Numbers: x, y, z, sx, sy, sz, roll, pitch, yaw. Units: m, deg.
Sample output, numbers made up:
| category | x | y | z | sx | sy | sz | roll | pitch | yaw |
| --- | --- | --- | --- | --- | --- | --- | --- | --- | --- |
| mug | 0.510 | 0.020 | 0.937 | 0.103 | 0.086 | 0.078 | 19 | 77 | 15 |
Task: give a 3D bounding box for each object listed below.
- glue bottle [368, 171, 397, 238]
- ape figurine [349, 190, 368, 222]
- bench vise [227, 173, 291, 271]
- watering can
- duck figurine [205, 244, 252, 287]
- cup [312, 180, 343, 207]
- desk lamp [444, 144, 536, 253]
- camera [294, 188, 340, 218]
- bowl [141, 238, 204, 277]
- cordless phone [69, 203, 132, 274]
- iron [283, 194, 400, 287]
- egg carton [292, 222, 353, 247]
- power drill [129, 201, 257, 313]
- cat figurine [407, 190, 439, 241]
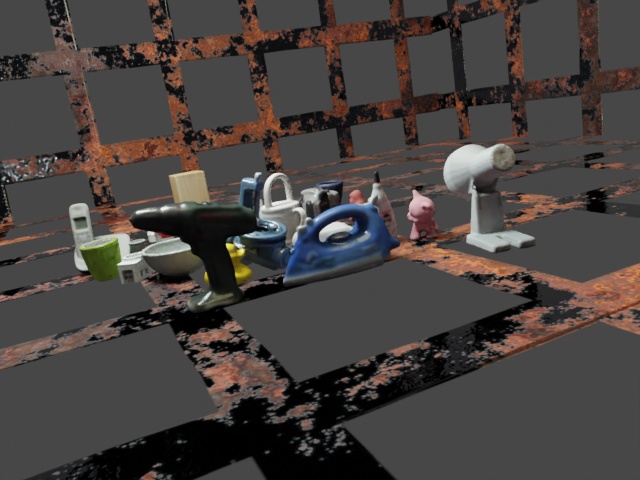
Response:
| category | x | y | z | sx | sy | sz | roll | pitch | yaw |
| --- | --- | --- | --- | --- | --- | --- | --- | --- | --- |
| glue bottle | 0.142 | -0.077 | 1.354 | 0.037 | 0.173 | 0.078 | 3 | 18 | 42 |
| ape figurine | 0.109 | -0.099 | 1.652 | 0.076 | 0.092 | 0.078 | -2 | 15 | 28 |
| bench vise | -0.171 | -0.038 | 1.288 | 0.207 | 0.220 | 0.122 | -5 | 14 | 18 |
| watering can | -0.105 | -0.071 | 1.445 | 0.172 | 0.194 | 0.101 | -4 | 14 | 21 |
| duck figurine | -0.199 | 0.052 | 1.220 | 0.105 | 0.086 | 0.077 | -17 | 16 | -33 |
| cup | 0.027 | -0.142 | 1.883 | 0.118 | 0.095 | 0.091 | -18 | 16 | -35 |
| desk lamp | 0.357 | -0.098 | 1.212 | 0.118 | 0.214 | 0.203 | -12 | 13 | -12 |
| camera | -0.028 | -0.113 | 1.782 | 0.136 | 0.101 | 0.143 | 0 | 16 | 34 |
| bowl | -0.334 | 0.045 | 1.366 | 0.167 | 0.075 | 0.167 | -8 | 13 | 2 |
| cordless phone | -0.587 | -0.011 | 1.526 | 0.148 | 0.185 | 0.094 | -11 | 13 | -10 |
| iron | 0.032 | -0.003 | 1.183 | 0.259 | 0.141 | 0.118 | -15 | 15 | -25 |
| egg carton | 0.012 | 0.005 | 1.321 | 0.150 | 0.069 | 0.107 | -12 | 13 | -14 |
| power drill | -0.223 | 0.024 | 1.082 | 0.230 | 0.208 | 0.075 | -15 | 14 | -25 |
| cat figurine | 0.242 | -0.064 | 1.358 | 0.067 | 0.118 | 0.128 | -5 | 13 | 14 |
